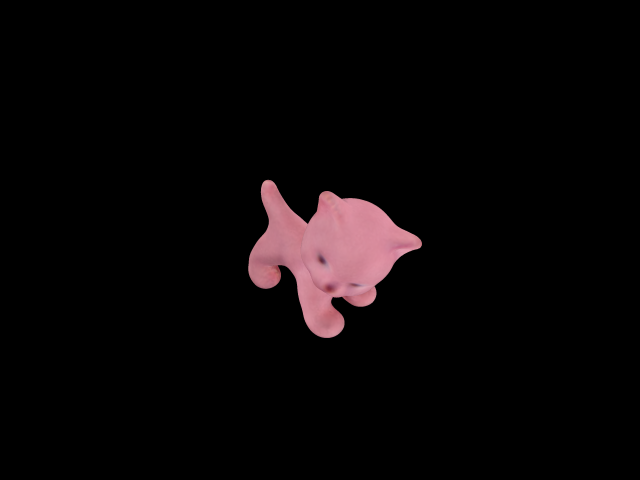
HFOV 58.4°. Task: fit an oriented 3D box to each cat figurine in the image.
[{"bbox_3d":[0.004,0.001,0.400,0.127,0.118,0.067,33,54,29],"label":"cat figurine"}]
